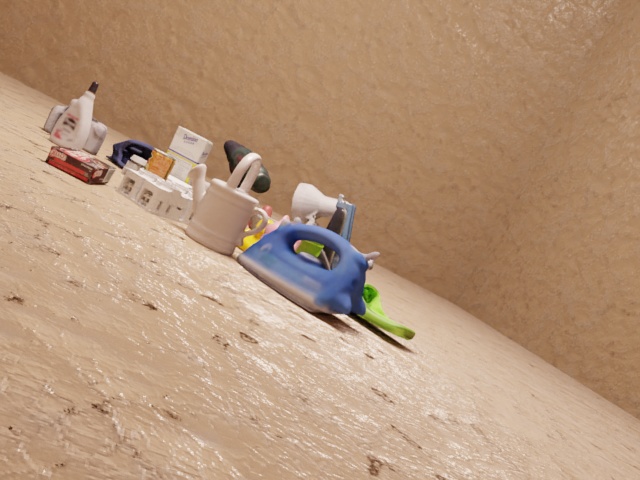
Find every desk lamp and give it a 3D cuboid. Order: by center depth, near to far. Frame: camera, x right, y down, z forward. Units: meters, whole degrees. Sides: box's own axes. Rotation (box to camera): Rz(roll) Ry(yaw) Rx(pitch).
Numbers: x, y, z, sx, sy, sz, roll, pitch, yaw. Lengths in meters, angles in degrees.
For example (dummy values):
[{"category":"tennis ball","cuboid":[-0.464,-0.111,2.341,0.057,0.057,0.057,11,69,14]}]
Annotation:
[{"category":"desk lamp","cuboid":[-0.013,-0.050,1.779,0.203,0.213,0.118,29,3,15]}]

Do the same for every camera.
[{"category":"camera","cuboid":[-0.643,-0.307,1.537,0.143,0.101,0.136,27,3,-18]}]

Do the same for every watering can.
[{"category":"watering can","cuboid":[-0.173,-0.081,1.081,0.173,0.194,0.101,27,3,-12]}]

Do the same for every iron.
[{"category":"iron","cuboid":[-0.022,0.034,1.015,0.257,0.141,0.119,29,3,23]}]

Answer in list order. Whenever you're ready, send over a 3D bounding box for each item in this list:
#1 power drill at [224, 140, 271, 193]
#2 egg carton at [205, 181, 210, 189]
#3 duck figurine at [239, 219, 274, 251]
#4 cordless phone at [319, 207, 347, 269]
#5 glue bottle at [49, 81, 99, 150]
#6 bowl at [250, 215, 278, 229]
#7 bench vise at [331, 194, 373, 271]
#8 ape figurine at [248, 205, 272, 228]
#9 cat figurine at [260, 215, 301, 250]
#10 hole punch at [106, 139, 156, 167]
[{"category":"power drill","cuboid":[-0.222,-0.139,1.457,0.076,0.208,0.228,25,4,-45]},{"category":"egg carton","cuboid":[-0.344,-0.136,1.637,0.151,0.069,0.107,25,4,-42]},{"category":"duck figurine","cuboid":[-0.130,-0.008,1.255,0.104,0.086,0.078,31,4,42]},{"category":"cordless phone","cuboid":[0.013,0.005,1.377,0.094,0.185,0.147,27,3,-18]},{"category":"glue bottle","cuboid":[-0.563,-0.293,1.340,0.078,0.173,0.037,28,3,8]},{"category":"bowl","cuboid":[-0.116,-0.007,1.474,0.167,0.075,0.167,28,3,-1]},{"category":"bench vise","cuboid":[0.061,-0.001,1.578,0.208,0.220,0.121,28,3,-10]},{"category":"ape figurine","cuboid":[-0.168,-0.058,1.690,0.077,0.092,0.076,29,3,10]},{"category":"cat figurine","cuboid":[-0.076,0.011,1.127,0.067,0.118,0.128,30,3,28]},{"category":"hole punch","cuboid":[-0.514,-0.236,1.583,0.100,0.091,0.109,31,4,41]}]
